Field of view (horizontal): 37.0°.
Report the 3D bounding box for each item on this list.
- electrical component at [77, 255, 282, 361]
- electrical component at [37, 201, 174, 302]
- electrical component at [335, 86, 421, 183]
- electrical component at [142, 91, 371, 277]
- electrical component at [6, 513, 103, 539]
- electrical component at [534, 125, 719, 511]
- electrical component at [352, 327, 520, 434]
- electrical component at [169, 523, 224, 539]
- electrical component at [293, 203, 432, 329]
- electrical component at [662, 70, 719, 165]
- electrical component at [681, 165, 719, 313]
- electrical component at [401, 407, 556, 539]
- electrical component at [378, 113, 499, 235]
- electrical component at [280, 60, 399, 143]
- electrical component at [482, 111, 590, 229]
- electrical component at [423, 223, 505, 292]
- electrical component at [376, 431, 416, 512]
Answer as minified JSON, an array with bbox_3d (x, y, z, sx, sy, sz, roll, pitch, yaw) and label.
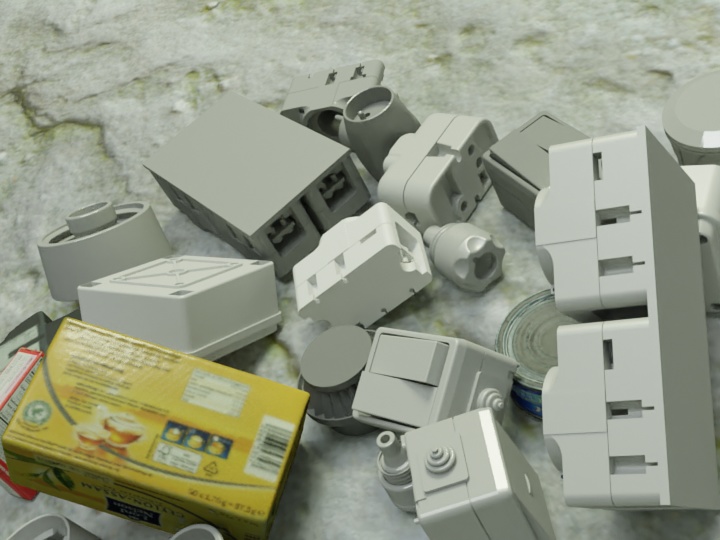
[{"bbox_3d":[-0.133,0.028,0.801,0.109,0.056,0.109,4,16,33],"label":"electrical component"},{"bbox_3d":[-0.218,-0.023,0.906,0.108,0.060,0.108,-16,18,5],"label":"electrical component"},{"bbox_3d":[0.010,-0.110,0.878,0.079,0.077,0.044,23,63,44],"label":"electrical component"},{"bbox_3d":[-0.089,-0.074,0.911,0.105,0.060,0.186,-42,42,-14],"label":"electrical component"},{"bbox_3d":[-0.206,0.212,0.705,0.099,0.064,0.099,-29,31,19],"label":"electrical component"},{"bbox_3d":[0.143,0.032,0.574,0.060,0.105,0.186,-8,74,29],"label":"electrical component"},{"bbox_3d":[0.046,0.073,0.650,0.096,0.061,0.061,5,75,54],"label":"electrical component"},{"bbox_3d":[-0.090,0.186,0.650,0.045,0.055,0.045,-17,42,16],"label":"electrical component"},{"bbox_3d":[0.000,0.000,0.775,0.089,0.050,0.055,-36,37,21],"label":"electrical component"},{"bbox_3d":[0.252,-0.097,0.739,0.080,0.051,0.080,-17,42,16],"label":"electrical component"},{"bbox_3d":[0.179,-0.018,0.683,0.113,0.078,0.057,1,46,31],"label":"electrical component"},{"bbox_3d":[0.065,0.122,0.592,0.061,0.096,0.061,-20,41,10],"label":"electrical component"},{"bbox_3d":[0.059,-0.074,0.829,0.059,0.053,0.095,13,56,39],"label":"electrical component"},{"bbox_3d":[-0.018,-0.141,0.946,0.089,0.050,0.055,-8,45,24],"label":"electrical component"},{"bbox_3d":[0.141,-0.065,0.765,0.062,0.061,0.096,-36,41,-7],"label":"electrical component"},{"bbox_3d":[0.070,-0.014,0.769,0.043,0.043,0.062,-42,40,-14],"label":"electrical component"},{"bbox_3d":[0.026,0.118,0.645,0.035,0.061,0.035,-16,42,15],"label":"electrical component"}]
